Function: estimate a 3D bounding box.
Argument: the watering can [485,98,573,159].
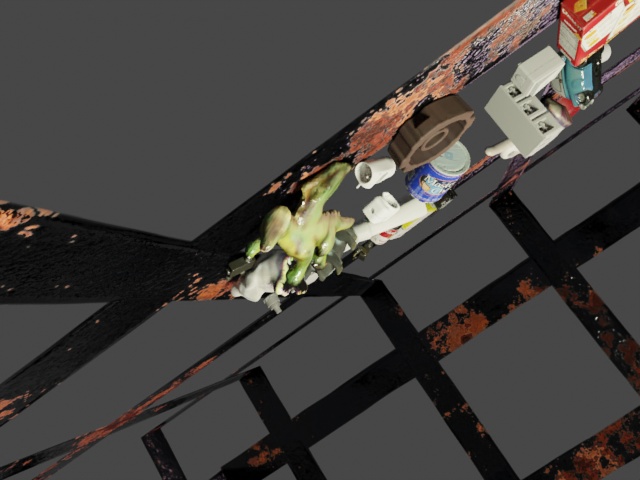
[{"bbox_3d":[0.610,-0.312,1.501,0.221,0.105,0.350,-44,164,32],"label":"watering can"}]

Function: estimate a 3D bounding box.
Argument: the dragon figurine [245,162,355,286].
[{"bbox_3d":[0.003,-0.049,0.982,0.416,0.123,0.238,-33,162,-50],"label":"dragon figurine"}]

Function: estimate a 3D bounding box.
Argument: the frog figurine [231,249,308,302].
[{"bbox_3d":[-0.125,0.078,1.162,0.159,0.121,0.139,0,-164,31],"label":"frog figurine"}]
